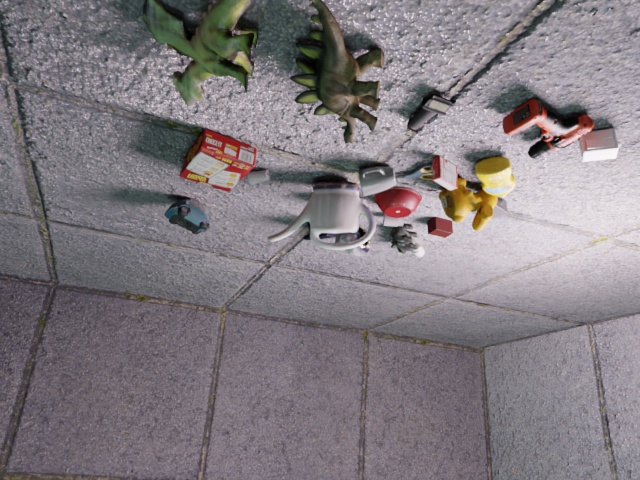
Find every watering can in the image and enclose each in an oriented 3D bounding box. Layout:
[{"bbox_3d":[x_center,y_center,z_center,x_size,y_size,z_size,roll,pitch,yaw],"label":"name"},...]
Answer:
[{"bbox_3d":[0.005,-0.083,1.647,0.347,0.226,0.103,2,173,8],"label":"watering can"}]

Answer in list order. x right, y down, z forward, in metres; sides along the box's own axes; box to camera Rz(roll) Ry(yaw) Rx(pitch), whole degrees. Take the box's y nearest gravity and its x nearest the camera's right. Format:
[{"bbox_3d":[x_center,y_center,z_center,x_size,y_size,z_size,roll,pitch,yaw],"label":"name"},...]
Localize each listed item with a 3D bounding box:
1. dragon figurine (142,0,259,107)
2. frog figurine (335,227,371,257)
[{"bbox_3d":[-0.244,-0.419,1.042,0.243,0.125,0.401,14,148,-3],"label":"dragon figurine"},{"bbox_3d":[0.112,0.018,2.010,0.158,0.124,0.137,-26,164,31],"label":"frog figurine"}]
